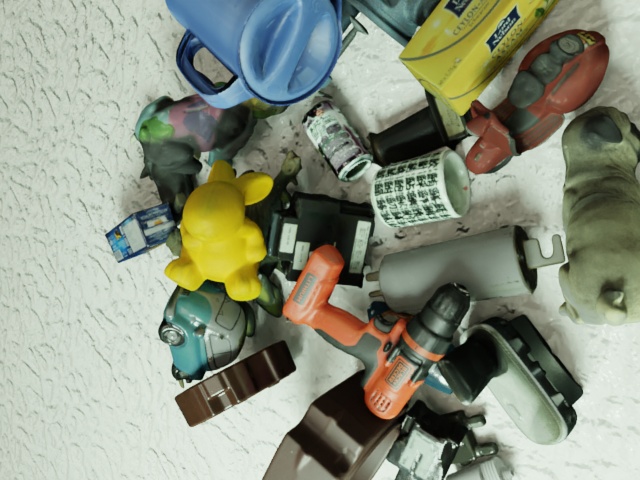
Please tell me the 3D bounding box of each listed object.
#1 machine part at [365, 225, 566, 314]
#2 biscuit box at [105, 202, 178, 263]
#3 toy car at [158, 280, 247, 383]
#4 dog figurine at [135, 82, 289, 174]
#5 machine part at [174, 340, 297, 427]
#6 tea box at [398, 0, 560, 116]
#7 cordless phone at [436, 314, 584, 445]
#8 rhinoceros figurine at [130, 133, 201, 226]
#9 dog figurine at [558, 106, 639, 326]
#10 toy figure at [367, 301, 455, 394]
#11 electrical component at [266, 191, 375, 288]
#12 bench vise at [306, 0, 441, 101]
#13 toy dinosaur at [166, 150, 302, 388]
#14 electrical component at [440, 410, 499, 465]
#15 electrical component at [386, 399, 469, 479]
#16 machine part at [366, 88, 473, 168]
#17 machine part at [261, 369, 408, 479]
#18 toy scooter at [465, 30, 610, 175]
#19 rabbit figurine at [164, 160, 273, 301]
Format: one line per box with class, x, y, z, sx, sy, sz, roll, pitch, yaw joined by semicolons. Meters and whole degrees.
machine part;0.159;0.038;0.632;0.243;0.079;0.079;-14;86;34
biscuit box;-0.306;-0.008;0.915;0.203;0.063;0.059;-16;97;56
toy car;-0.155;0.129;0.748;0.103;0.109;0.161;5;124;8
dog figurine;-0.145;-0.189;0.768;0.219;0.191;0.108;-34;68;48
machine part;-0.120;0.209;0.781;0.179;0.179;0.056;-34;78;32
tea box;0.173;-0.228;0.569;0.068;0.098;0.169;46;107;23
cordless phone;0.193;0.156;0.555;0.089;0.184;0.147;-42;71;25
rhinoceros figurine;-0.255;-0.119;0.911;0.112;0.073;0.190;-29;82;47
dog figurine;0.265;-0.029;0.503;0.121;0.172;0.190;-15;93;24
toy figure;0.117;0.128;0.684;0.155;0.057;0.064;38;73;27
electrical component;-0.001;-0.002;0.709;0.058;0.134;0.114;-137;57;-73
bench vise;0.040;-0.288;0.663;0.240;0.129;0.224;-50;65;23
toy dinosaur;-0.145;0.053;0.830;0.199;0.105;0.471;50;123;17
electrical component;0.172;0.250;0.676;0.094;0.021;0.063;-26;80;33
electrical component;0.125;0.268;0.663;0.075;0.048;0.119;23;109;24
machine part;0.123;-0.136;0.667;0.139;0.039;0.084;-26;88;32
machine part;0.017;0.278;0.676;0.087;0.201;0.201;33;111;25
toy scooter;0.208;-0.140;0.548;0.075;0.135;0.184;51;118;22
rabbit figurine;-0.114;-0.018;0.653;0.122;0.173;0.162;19;70;8
